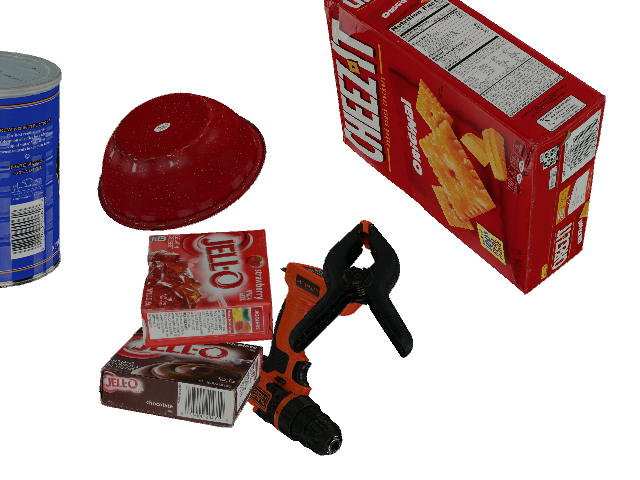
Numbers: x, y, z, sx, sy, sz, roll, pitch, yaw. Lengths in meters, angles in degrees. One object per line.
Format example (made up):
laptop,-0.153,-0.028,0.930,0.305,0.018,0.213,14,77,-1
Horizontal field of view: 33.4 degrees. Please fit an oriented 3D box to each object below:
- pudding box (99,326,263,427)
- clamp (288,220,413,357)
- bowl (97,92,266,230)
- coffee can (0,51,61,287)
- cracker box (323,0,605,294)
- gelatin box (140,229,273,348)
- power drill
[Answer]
pudding box,-0.112,0.110,0.874,0.113,0.039,0.090,10,20,8
clamp,0.047,0.051,1.072,0.120,0.171,0.039,12,-38,12
bowl,-0.134,-0.084,0.962,0.162,0.162,0.055,0,-44,19
coffee can,-0.231,-0.051,0.737,0.103,0.140,0.103,5,22,-2
cracker box,0.098,-0.084,0.779,0.072,0.164,0.214,-36,57,-19
gelatin box,-0.066,0.026,0.630,0.073,0.030,0.089,-3,29,-3
power drill,-0.016,0.132,1.229,0.057,0.188,0.185,15,10,-45
